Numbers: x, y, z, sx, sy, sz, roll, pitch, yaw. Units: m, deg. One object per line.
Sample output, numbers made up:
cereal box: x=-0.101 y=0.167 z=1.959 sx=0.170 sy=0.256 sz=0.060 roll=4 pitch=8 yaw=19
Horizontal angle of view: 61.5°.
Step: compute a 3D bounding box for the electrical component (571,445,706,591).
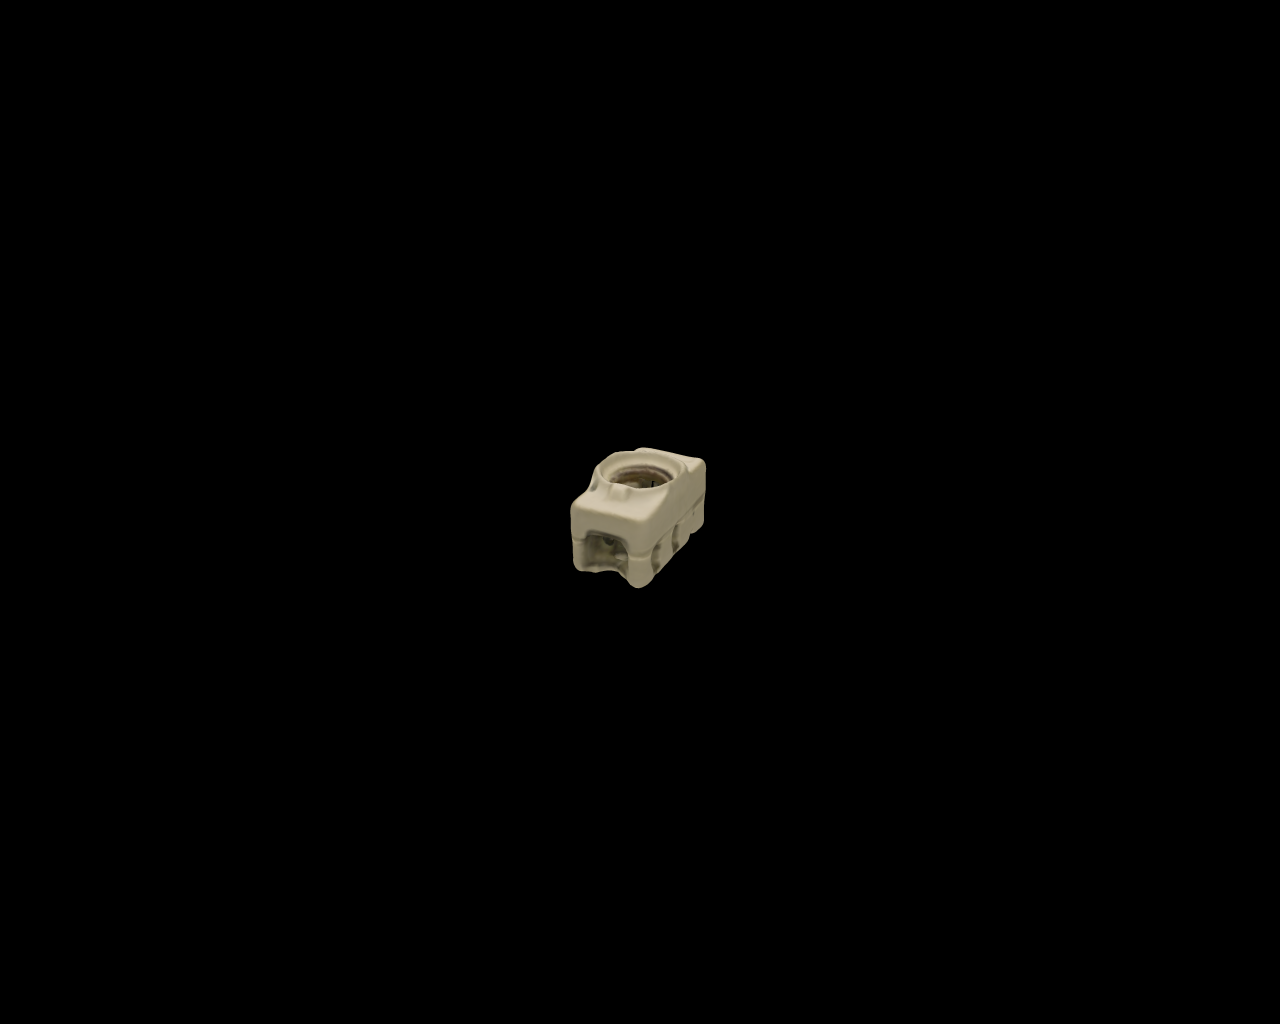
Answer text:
electrical component: x=0.001 y=-0.003 z=0.650 sx=0.050 sy=0.055 sz=0.090 roll=14 pitch=32 yaw=24
